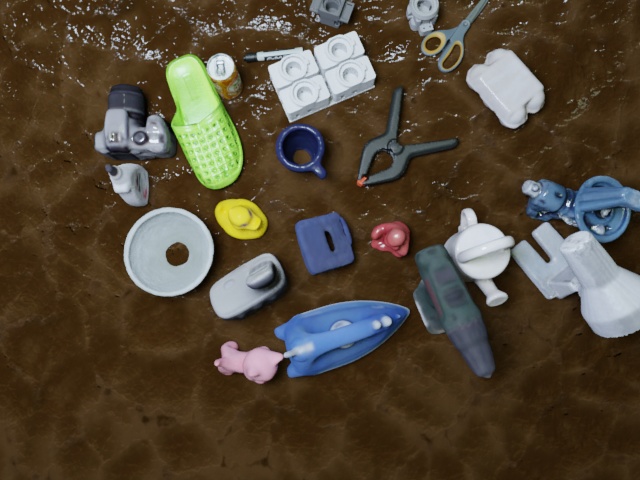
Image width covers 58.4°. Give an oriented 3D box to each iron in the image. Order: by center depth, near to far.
[{"bbox_3d":[0.049,0.168,1.038,0.258,0.141,0.118,-19,84,-1],"label":"iron"}]

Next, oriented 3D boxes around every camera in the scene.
[{"bbox_3d":[-0.359,-0.229,1.102,0.143,0.101,0.137,-1,84,0],"label":"camera"}]

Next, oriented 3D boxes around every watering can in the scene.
[{"bbox_3d":[0.291,0.028,1.024,0.101,0.194,0.173,-37,85,-3],"label":"watering can"}]

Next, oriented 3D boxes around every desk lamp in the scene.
[{"bbox_3d":[0.461,0.064,1.010,0.118,0.213,0.203,-40,85,-3],"label":"desk lamp"}]

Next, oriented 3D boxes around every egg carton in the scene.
[{"bbox_3d":[0.363,-0.297,1.120,0.107,0.069,0.150,-40,85,-3],"label":"egg carton"}]

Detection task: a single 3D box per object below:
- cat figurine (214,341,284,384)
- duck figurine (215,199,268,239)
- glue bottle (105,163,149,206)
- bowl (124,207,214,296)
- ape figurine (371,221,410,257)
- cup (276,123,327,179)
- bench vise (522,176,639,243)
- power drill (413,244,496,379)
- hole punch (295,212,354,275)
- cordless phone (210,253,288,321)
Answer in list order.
[{"bbox_3d":[-0.130,0.226,1.045,0.127,0.118,0.067,5,84,1],"label":"cat figurine"},{"bbox_3d":[-0.153,-0.044,1.089,0.104,0.086,0.077,25,85,3],"label":"duck figurine"},{"bbox_3d":[-0.358,-0.112,1.054,0.037,0.173,0.078,-5,84,0],"label":"glue bottle"},{"bbox_3d":[-0.278,0.025,1.089,0.167,0.075,0.167,0,84,0],"label":"bowl"},{"bbox_3d":[0.139,-0.003,1.080,0.076,0.092,0.078,-35,85,-3],"label":"ape figurine"},{"bbox_3d":[-0.027,-0.157,1.095,0.092,0.095,0.118,-40,85,-3],"label":"cup"},{"bbox_3d":[0.474,-0.057,1.019,0.207,0.220,0.121,0,84,1],"label":"bench vise"},{"bbox_3d":[0.228,0.122,1.008,0.075,0.208,0.229,-23,84,-2],"label":"power drill"},{"bbox_3d":[0.010,0.004,1.081,0.101,0.091,0.109,-19,84,-1],"label":"hole punch"},{"bbox_3d":[-0.134,0.084,1.026,0.147,0.185,0.094,-34,85,-3],"label":"cordless phone"}]
